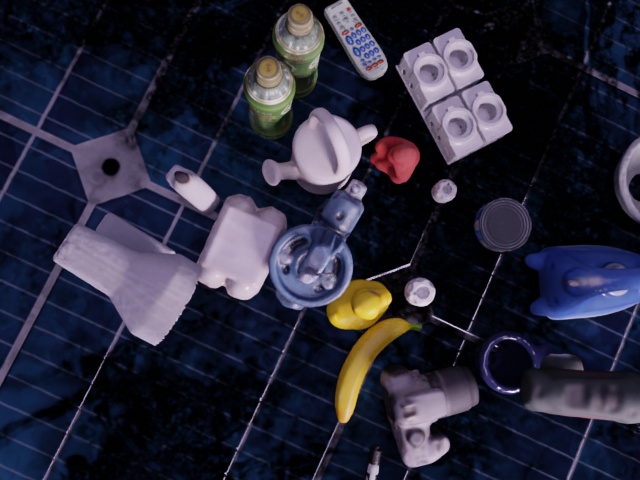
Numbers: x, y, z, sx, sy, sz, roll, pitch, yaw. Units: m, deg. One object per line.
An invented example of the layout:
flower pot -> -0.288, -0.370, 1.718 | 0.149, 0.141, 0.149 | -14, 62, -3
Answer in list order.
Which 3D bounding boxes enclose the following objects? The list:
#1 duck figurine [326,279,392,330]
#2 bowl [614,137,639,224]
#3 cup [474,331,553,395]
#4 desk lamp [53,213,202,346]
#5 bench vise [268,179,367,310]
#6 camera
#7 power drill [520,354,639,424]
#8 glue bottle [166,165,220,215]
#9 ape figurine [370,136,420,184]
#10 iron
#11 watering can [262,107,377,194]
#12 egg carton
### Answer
duck figurine -> 0.062, 0.099, 0.872 | 0.104, 0.086, 0.077 | -20, 87, -6
bowl -> 0.547, -0.092, 0.933 | 0.167, 0.074, 0.167 | 0, 85, -4
cup -> 0.286, 0.178, 0.879 | 0.118, 0.095, 0.092 | -18, 87, -6
desk lamp -> -0.261, 0.046, 0.787 | 0.203, 0.213, 0.118 | 31, 84, -1
bench vise -> -0.004, 0.000, 0.808 | 0.121, 0.219, 0.207 | 13, 84, -3
camera -> 0.172, 0.253, 0.860 | 0.137, 0.100, 0.143 | -14, 86, -5
power drill -> 0.387, 0.213, 0.827 | 0.229, 0.208, 0.076 | 3, 85, -4
glue bottle -> -0.189, -0.078, 0.823 | 0.078, 0.173, 0.037 | 36, 84, 0
ape figurine -> 0.124, -0.130, 0.893 | 0.076, 0.092, 0.078 | -11, 86, -5
iron -> 0.458, 0.059, 0.879 | 0.258, 0.141, 0.119 | -4, 85, -5
watering can -> 0.003, -0.126, 0.832 | 0.101, 0.194, 0.173 | 43, 83, 0
egg carton -> -0.118, 0.011, 0.873 | 0.107, 0.069, 0.150 | 22, 84, -2
